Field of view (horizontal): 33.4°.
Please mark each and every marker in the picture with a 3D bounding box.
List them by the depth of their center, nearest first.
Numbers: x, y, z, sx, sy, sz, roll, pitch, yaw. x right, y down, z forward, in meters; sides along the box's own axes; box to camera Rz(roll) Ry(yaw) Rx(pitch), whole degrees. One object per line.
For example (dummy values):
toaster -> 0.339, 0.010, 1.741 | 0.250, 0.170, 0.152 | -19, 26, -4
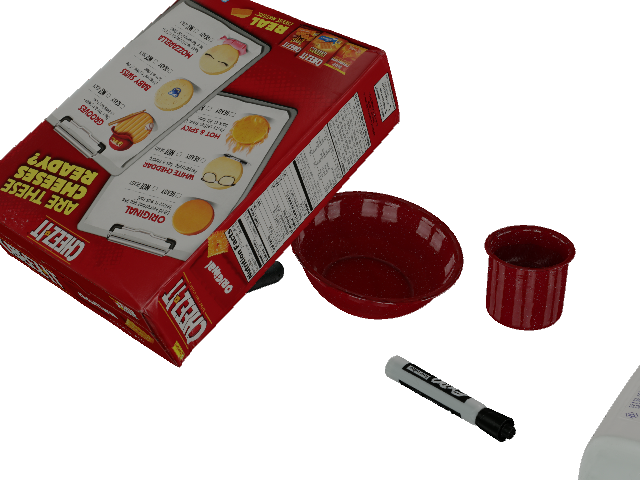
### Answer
marker -> 0.097, 0.118, 0.802 | 0.020, 0.020, 0.121 | 0, 19, -44

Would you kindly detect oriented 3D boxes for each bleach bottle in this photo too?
bleach bottle -> 0.246, 0.097, 0.653 | 0.103, 0.068, 0.250 | 18, 29, 28

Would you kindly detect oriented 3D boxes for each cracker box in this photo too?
cracker box -> -0.079, -0.050, 0.650 | 0.164, 0.213, 0.072 | 28, -24, 33

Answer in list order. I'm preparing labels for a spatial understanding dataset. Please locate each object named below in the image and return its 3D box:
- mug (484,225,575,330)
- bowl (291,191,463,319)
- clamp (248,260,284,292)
mug -> 0.215, 0.035, 1.135 | 0.093, 0.081, 0.117 | -5, 30, -8
bowl -> 0.048, 0.023, 0.993 | 0.162, 0.055, 0.162 | 6, 39, -5
clamp -> -0.122, 0.059, 1.217 | 0.120, 0.039, 0.171 | 0, 30, 29
